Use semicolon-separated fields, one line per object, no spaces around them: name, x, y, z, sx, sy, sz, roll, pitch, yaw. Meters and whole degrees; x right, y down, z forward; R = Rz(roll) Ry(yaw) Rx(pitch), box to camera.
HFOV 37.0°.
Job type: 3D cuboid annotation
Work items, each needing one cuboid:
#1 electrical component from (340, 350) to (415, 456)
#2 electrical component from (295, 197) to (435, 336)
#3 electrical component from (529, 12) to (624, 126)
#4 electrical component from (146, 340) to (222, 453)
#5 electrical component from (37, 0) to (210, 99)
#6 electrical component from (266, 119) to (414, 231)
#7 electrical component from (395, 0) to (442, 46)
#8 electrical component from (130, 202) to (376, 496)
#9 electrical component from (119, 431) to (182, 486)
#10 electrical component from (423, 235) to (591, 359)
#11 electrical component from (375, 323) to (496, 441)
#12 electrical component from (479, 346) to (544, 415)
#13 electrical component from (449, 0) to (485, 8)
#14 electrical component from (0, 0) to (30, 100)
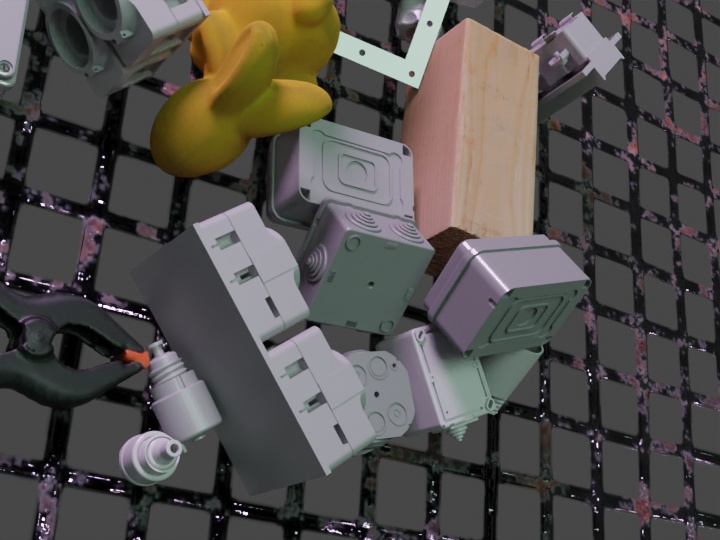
electrical component;-0.001;0.101;0.832;0.080;0.051;0.080;13;66;-31
electrical component;0.000;0.000;0.841;0.100;0.099;0.048;13;24;-31
electrical component;0.180;-0.186;1.022;0.063;0.121;0.078;49;52;-7
electrical component;-0.128;0.087;0.754;0.040;0.040;0.078;-24;87;-39
electrical component;-0.204;-0.230;0.778;0.060;0.105;0.186;-35;94;-38
electrical component;-0.017;-0.070;0.880;0.113;0.057;0.078;13;66;-31
electrical component;0.057;-0.244;1.007;0.043;0.043;0.062;24;60;-27
electrical component;-0.074;0.057;0.762;0.060;0.105;0.186;-28;90;-39
electrical component;-0.137;0.124;0.720;0.035;0.061;0.035;13;66;-31
electrical component;0.115;0.018;0.844;0.113;0.078;0.057;-5;45;-43
electrical component;0.060;0.094;0.871;0.062;0.061;0.096;-12;82;-39
electrical component;0.114;0.086;0.905;0.043;0.081;0.043;27;24;-13
electrical component;0.100;-0.325;1.058;0.078;0.057;0.113;4;71;-34
electrical component;-0.287;-0.178;0.731;0.109;0.056;0.108;15;65;-30
